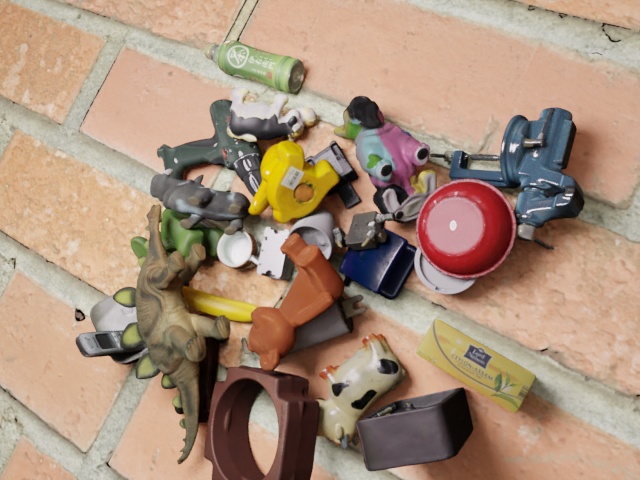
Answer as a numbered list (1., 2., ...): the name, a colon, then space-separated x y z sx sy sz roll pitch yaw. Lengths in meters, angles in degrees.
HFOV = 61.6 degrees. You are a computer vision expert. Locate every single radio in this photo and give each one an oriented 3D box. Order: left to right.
1. radio: 0.147 0.275 0.799 0.131 0.229 0.073 -18 74 19

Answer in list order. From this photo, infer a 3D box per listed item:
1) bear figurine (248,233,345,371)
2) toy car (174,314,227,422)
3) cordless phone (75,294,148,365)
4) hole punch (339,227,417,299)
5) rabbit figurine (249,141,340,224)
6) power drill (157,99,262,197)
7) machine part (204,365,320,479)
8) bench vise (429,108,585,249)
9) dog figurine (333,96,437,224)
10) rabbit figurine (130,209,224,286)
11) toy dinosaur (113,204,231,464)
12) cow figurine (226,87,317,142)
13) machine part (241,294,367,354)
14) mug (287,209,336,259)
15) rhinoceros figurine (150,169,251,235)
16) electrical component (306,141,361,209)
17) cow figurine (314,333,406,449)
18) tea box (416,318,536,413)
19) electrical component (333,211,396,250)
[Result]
1. bear figurine: -0.059 0.104 0.881 0.196 0.131 0.120 -41 25 -6
2. toy car: -0.226 0.242 1.021 0.089 0.053 0.202 0 81 21
3. cordless phone: -0.406 0.169 1.023 0.089 0.184 0.147 -40 70 12
4. hole punch: 0.097 0.032 0.938 0.116 0.092 0.142 29 93 25
5. rabbit figurine: -0.060 -0.108 0.981 0.162 0.122 0.173 -65 33 22
6. power drill: -0.218 -0.156 1.082 0.207 0.086 0.232 -20 76 18
7. machine part: -0.099 0.321 0.909 0.201 0.087 0.201 -2 76 43
8. bench vise: 0.310 -0.109 0.885 0.241 0.129 0.223 11 92 40
9. dog figurine: 0.108 -0.153 0.965 0.108 0.191 0.219 -27 41 -6
10. rabbit figurine: -0.293 0.031 1.052 0.159 0.121 0.170 28 104 14
11. toy dinosaur: -0.262 0.168 0.957 0.199 0.105 0.471 -15 86 34
12. cow figurine: -0.091 -0.226 1.033 0.167 0.068 0.098 10 71 -6
13. machine part: -0.031 0.155 0.959 0.243 0.079 0.079 -22 73 12
14. mug: -0.002 -0.003 0.971 0.081 0.107 0.109 -13 115 22
15. rhinoceros figurine: -0.221 -0.077 0.997 0.190 0.073 0.112 14 38 -6
16. electrical component: 0.030 -0.117 1.010 0.075 0.047 0.119 -29 70 12
17. cow figurine: 0.059 0.262 0.909 0.195 0.085 0.127 -40 64 6
18. tea box: 0.246 0.196 0.851 0.170 0.098 0.068 30 90 23
19. electrical component: 0.071 -0.015 0.907 0.102 0.045 0.078 -1 63 47
